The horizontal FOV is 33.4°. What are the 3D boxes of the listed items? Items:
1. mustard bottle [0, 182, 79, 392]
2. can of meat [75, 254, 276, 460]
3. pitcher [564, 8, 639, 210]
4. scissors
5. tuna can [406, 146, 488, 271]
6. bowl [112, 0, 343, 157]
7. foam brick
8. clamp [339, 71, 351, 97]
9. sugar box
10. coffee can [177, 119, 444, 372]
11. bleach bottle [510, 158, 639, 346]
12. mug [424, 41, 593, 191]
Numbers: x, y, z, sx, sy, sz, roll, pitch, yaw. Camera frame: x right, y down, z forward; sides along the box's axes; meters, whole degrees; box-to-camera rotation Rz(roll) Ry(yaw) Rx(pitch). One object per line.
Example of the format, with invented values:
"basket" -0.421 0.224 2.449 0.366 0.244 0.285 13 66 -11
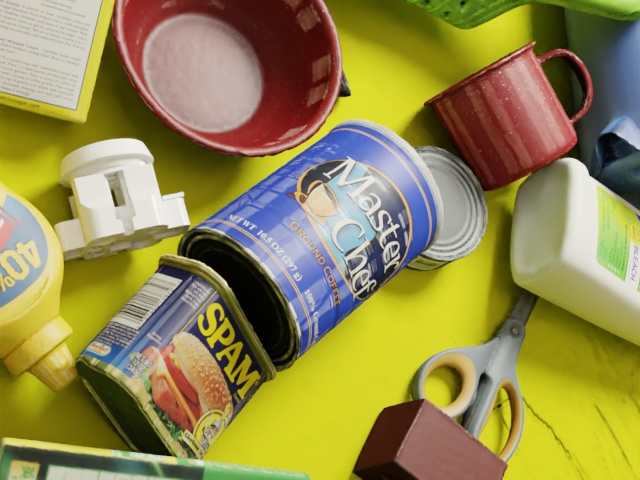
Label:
"mustard bottle" -0.200 0.006 0.590 0.096 0.058 0.191 -41 96 -33
"can of meat" -0.083 0.074 0.614 0.083 0.058 0.102 -50 134 -29
"pitcher" 0.269 -0.147 0.865 0.145 0.149 0.243 -5 70 4
"scissors" 0.121 0.066 0.770 0.096 0.016 0.201 25 59 -16
"tuna can" 0.075 -0.022 0.765 0.086 0.034 0.086 9 69 -26
"bowl" -0.067 -0.122 0.708 0.161 0.055 0.162 9 69 -26
"foam brick" 0.072 0.148 0.693 0.078 0.053 0.051 39 60 -11
"clamp" -0.014 -0.183 0.754 0.171 0.039 0.120 28 98 0
"sugar box" -0.166 -0.166 0.633 0.093 0.048 0.176 13 94 -26
"coffee can" -0.004 0.001 0.672 0.140 0.103 0.103 -38 93 -32
"bleach bottle" 0.260 0.035 0.825 0.250 0.068 0.102 26 58 -26
"mug" 0.147 -0.095 0.789 0.117 0.093 0.081 -30 94 -1
